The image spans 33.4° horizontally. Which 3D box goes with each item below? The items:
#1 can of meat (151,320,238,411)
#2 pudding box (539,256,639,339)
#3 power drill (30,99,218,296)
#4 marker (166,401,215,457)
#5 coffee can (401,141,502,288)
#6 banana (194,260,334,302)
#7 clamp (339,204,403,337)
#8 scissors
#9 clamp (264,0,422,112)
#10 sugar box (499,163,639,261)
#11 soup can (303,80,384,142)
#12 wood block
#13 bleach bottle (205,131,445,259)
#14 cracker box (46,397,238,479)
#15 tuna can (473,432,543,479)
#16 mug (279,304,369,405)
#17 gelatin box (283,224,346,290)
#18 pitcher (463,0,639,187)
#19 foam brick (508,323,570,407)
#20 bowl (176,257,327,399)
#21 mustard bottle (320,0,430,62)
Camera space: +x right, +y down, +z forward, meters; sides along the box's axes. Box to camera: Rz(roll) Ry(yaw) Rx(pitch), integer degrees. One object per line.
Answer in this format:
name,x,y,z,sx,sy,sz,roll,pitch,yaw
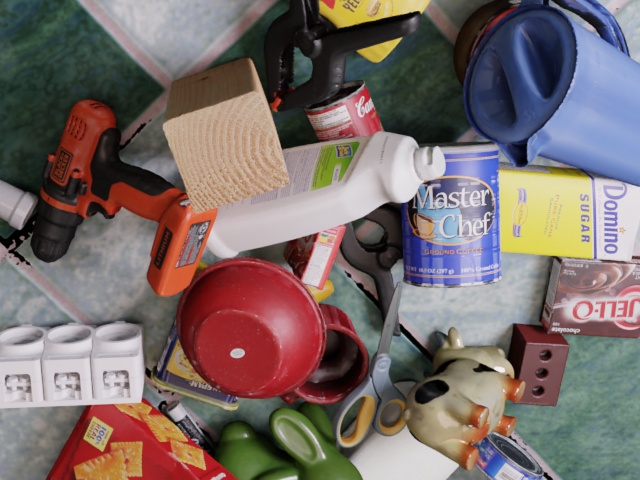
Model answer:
can of meat,-0.123,0.127,1.169,0.102,0.057,0.084,20,104,-11
pudding box,0.310,0.061,1.195,0.113,0.039,0.090,4,109,-6
power drill,-0.204,-0.023,1.069,0.188,0.057,0.185,32,115,20
marker,-0.135,0.235,1.223,0.020,0.020,0.121,-32,108,6
coffee can,0.133,-0.028,1.092,0.102,0.103,0.140,-3,97,-4
banana,-0.085,0.046,1.155,0.197,0.037,0.070,20,106,-11
clamp,0.071,0.024,1.162,0.171,0.039,0.120,38,95,-13
scissors,0.077,0.138,1.130,0.096,0.016,0.202,14,111,-31
clamp,-0.009,-0.206,1.026,0.164,0.036,0.210,49,141,5
sugar box,0.257,-0.030,1.156,0.176,0.048,0.093,4,108,-5
soup can,0.033,-0.104,1.100,0.068,0.068,0.102,-23,109,3
wood block,-0.090,-0.106,1.015,0.091,0.206,0.090,-18,109,1
bleach bottle,0.001,-0.048,1.042,0.251,0.102,0.068,-9,144,30
cracker box,-0.191,0.285,1.152,0.214,0.072,0.164,37,104,22
tuna can,0.213,0.256,1.226,0.086,0.086,0.034,32,101,-14
mug,-0.005,0.129,1.166,0.093,0.081,0.117,35,102,-15
gelatin box,-0.007,0.001,1.119,0.030,0.089,0.073,16,106,-18
pitcher,0.268,-0.139,1.045,0.242,0.145,0.149,15,122,-38
foam brick,0.244,0.141,1.209,0.053,0.051,0.078,5,108,-7
bowl,-0.077,0.102,1.087,0.162,0.055,0.162,4,111,10
mustard bottle,0.010,-0.267,1.048,0.191,0.058,0.096,35,115,-14
